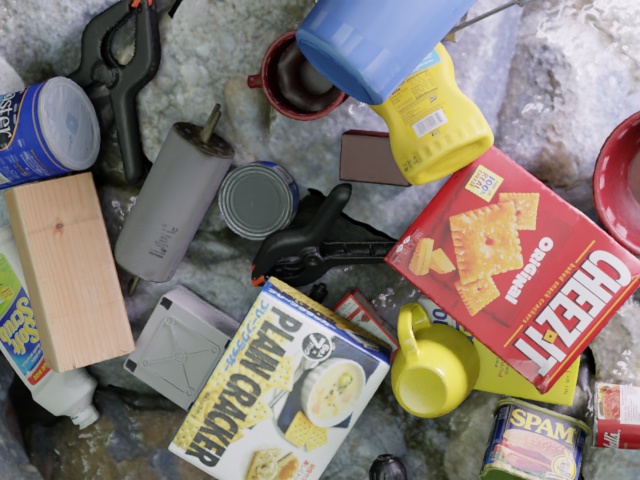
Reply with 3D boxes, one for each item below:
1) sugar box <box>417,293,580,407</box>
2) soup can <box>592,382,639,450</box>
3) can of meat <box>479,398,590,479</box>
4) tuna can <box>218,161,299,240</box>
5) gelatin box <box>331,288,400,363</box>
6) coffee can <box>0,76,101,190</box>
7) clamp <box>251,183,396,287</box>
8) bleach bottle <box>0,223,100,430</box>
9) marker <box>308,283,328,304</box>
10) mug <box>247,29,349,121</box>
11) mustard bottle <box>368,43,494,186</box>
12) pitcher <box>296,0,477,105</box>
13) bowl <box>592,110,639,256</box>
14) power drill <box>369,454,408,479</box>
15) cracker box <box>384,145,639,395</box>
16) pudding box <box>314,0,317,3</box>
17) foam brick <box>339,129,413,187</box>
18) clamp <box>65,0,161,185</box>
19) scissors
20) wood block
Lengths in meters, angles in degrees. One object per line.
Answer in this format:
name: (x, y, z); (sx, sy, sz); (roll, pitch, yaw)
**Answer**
sugar box: (0.187, 0.115, 1.142); (0.176, 0.048, 0.093); (7, 103, 12)
soup can: (0.335, 0.184, 1.106); (0.102, 0.068, 0.068); (2, 101, 14)
can of meat: (0.224, 0.226, 1.123); (0.102, 0.084, 0.057); (18, 146, 6)
tuna can: (-0.067, -0.044, 1.182); (0.086, 0.033, 0.086); (3, 102, 14)
gelatin box: (0.041, 0.110, 1.186); (0.089, 0.030, 0.073); (47, 109, 3)
coffee can: (-0.328, -0.113, 1.172); (0.140, 0.102, 0.103); (-12, 97, 22)
clamp: (-0.008, 0.001, 1.152); (0.172, 0.039, 0.120); (-19, 125, 16)
bleach bottle: (-0.332, 0.108, 1.265); (0.103, 0.068, 0.251); (-30, 95, 17)
marker: (-0.024, 0.100, 1.205); (0.020, 0.020, 0.121); (31, 107, 7)
mug: (-0.018, -0.172, 1.120); (0.117, 0.081, 0.093); (-8, 99, 15)
mustard bottle: (0.093, -0.155, 1.082); (0.096, 0.058, 0.192); (-30, 64, 12)
pitcher: (0.085, -0.255, 1.006); (0.149, 0.145, 0.243); (40, 86, -8)
bowl: (0.353, -0.060, 1.061); (0.162, 0.055, 0.162); (3, 101, 14)
power drill: (0.147, 0.309, 1.151); (0.187, 0.057, 0.184); (-8, 99, -6)
cracker box: (0.196, 0.026, 1.079); (0.214, 0.072, 0.164); (41, 94, 14)
pudding box: (0.040, -0.292, 1.106); (0.114, 0.039, 0.090); (-12, 98, 18)
foam brick: (0.063, -0.087, 1.131); (0.078, 0.053, 0.051); (6, 103, 13)
clamp: (-0.229, -0.176, 1.196); (0.164, 0.036, 0.210); (37, 111, 4)
scissors: (0.216, -0.246, 1.055); (0.202, 0.096, 0.016); (-20, 97, 32)
wood block: (-0.282, 0.035, 1.199); (0.090, 0.090, 0.206); (-14, 94, -22)
